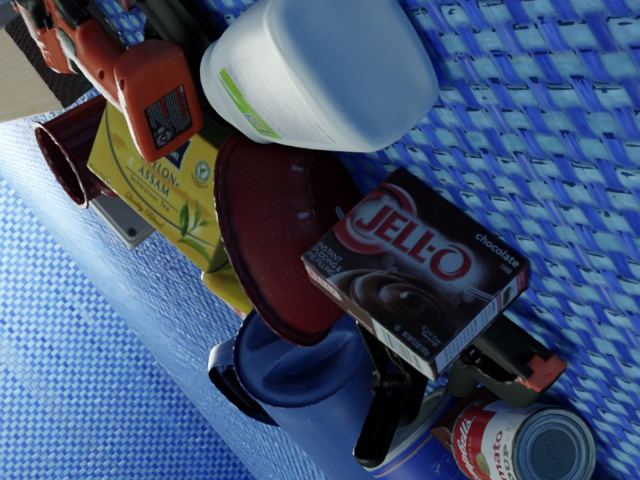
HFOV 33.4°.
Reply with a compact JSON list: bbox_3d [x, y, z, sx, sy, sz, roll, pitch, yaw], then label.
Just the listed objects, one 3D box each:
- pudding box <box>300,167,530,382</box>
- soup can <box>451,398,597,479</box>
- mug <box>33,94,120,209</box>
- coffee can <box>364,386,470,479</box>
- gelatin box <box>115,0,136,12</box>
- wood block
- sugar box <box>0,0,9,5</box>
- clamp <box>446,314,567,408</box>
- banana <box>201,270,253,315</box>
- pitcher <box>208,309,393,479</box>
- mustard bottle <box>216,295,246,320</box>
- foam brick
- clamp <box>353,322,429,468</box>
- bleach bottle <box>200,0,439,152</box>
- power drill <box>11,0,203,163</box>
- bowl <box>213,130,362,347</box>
[{"bbox_3d":[0.058,0.020,0.662,0.114,0.090,0.039,40,165,26],"label":"pudding box"},{"bbox_3d":[0.148,0.153,0.783,0.068,0.068,0.102,50,164,-7],"label":"soup can"},{"bbox_3d":[-0.202,-0.082,0.993,0.117,0.081,0.093,40,153,36],"label":"mug"},{"bbox_3d":[0.121,0.215,0.941,0.140,0.102,0.103,48,165,1],"label":"coffee can"},{"bbox_3d":[-0.164,-0.221,0.788,0.073,0.030,0.089,43,164,17],"label":"gelatin box"},{"bbox_3d":[-0.288,-0.177,1.030,0.207,0.090,0.090,-1,131,51],"label":"wood block"},{"bbox_3d":[-0.347,-0.267,1.144,0.176,0.048,0.093,48,163,5],"label":"sugar box"},{"bbox_3d":[0.109,0.077,0.762,0.164,0.036,0.210,54,167,-26],"label":"clamp"},{"bbox_3d":[-0.061,0.080,1.051,0.037,0.069,0.198,58,169,37],"label":"banana"},{"bbox_3d":[0.007,0.156,1.047,0.149,0.145,0.242,38,164,38],"label":"pitcher"},{"bbox_3d":[-0.064,0.068,1.168,0.192,0.058,0.096,44,161,17],"label":"mustard bottle"},{"bbox_3d":[0.138,0.165,0.870,0.078,0.051,0.053,47,165,5],"label":"foam brick"},{"bbox_3d":[0.059,0.126,0.875,0.039,0.120,0.171,6,170,21],"label":"clamp"},{"bbox_3d":[-0.025,-0.104,0.644,0.102,0.068,0.251,55,166,-18],"label":"bleach bottle"},{"bbox_3d":[-0.169,-0.158,0.788,0.188,0.057,0.184,45,163,26],"label":"power drill"},{"bbox_3d":[-0.007,-0.010,0.744,0.162,0.055,0.162,45,-146,-43],"label":"bowl"}]
